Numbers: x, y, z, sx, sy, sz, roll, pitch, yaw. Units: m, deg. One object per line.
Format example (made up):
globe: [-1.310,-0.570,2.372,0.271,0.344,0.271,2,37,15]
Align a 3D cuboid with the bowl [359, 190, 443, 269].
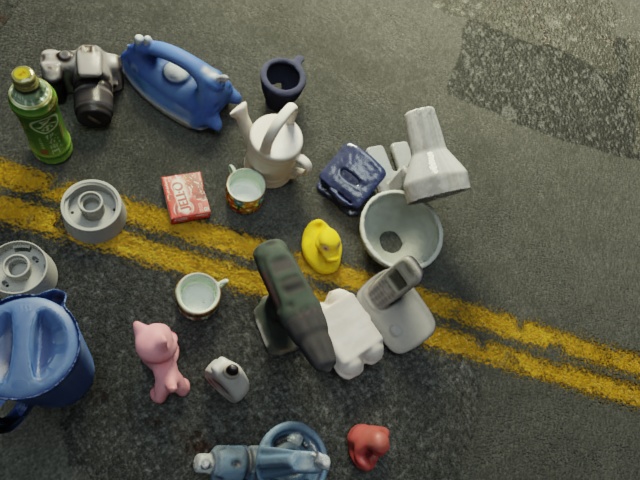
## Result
bowl: [0.148,-0.008,1.107,0.167,0.074,0.167,5,67,-12]

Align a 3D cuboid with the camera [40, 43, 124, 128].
camera: [-0.439,-0.286,1.062,0.143,0.100,0.137,-4,70,-15]

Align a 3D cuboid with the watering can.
watering can: [-0.089,-0.184,1.055,0.173,0.194,0.101,16,66,-7]

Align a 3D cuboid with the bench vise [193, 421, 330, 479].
bench vise: [-0.072,0.338,0.834,0.208,0.219,0.121,-13,72,-18]

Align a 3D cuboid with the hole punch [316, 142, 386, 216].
hole punch: [0.061,-0.118,1.122,0.108,0.091,0.101,40,65,4]

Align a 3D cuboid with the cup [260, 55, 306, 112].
cup: [-0.074,-0.316,1.167,0.091,0.095,0.118,33,65,1]

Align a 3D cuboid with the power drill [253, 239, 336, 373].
power drill: [-0.049,0.121,0.933,0.076,0.208,0.229,-20,74,-20]

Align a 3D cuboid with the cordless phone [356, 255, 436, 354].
cordless phone: [0.149,0.110,0.999,0.094,0.185,0.147,-34,79,-23]

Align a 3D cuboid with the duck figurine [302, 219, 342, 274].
duck figurine: [0.010,0.004,1.063,0.078,0.086,0.104,-12,72,-18]

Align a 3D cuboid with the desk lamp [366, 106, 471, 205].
desk lamp: [0.183,-0.142,1.094,0.118,0.213,0.203,-12,72,-18]

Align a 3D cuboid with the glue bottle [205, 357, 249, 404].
glue bottle: [-0.142,0.212,0.893,0.078,0.173,0.037,38,65,4]

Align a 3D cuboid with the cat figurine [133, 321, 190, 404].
cat figurine: [-0.251,0.187,0.907,0.067,0.117,0.127,-18,74,-19]

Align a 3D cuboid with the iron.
iron: [-0.280,-0.323,1.094,0.258,0.141,0.119,29,65,-1]

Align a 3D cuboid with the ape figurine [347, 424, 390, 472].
ape figurine: [0.086,0.337,0.944,0.078,0.092,0.076,-30,78,-22]

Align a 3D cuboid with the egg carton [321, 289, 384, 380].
egg carton: [0.043,0.164,1.015,0.107,0.069,0.150,-30,78,-22]
